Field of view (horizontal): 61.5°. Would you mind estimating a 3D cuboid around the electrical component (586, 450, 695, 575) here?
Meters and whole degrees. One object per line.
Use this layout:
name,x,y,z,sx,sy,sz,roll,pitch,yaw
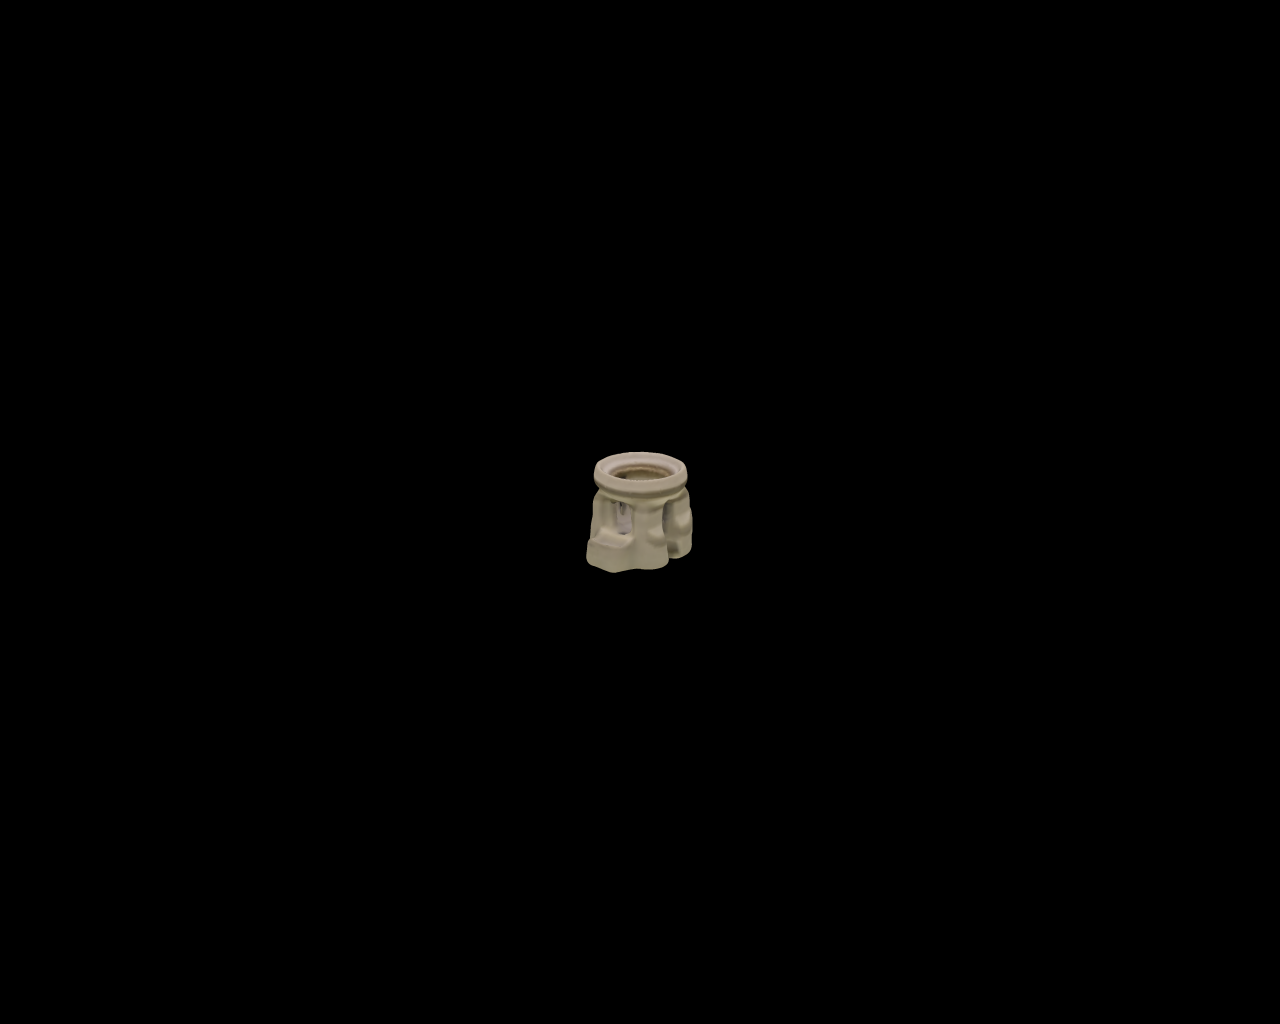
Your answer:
electrical component,0.001,-0.003,0.650,0.058,0.056,0.078,17,28,37
